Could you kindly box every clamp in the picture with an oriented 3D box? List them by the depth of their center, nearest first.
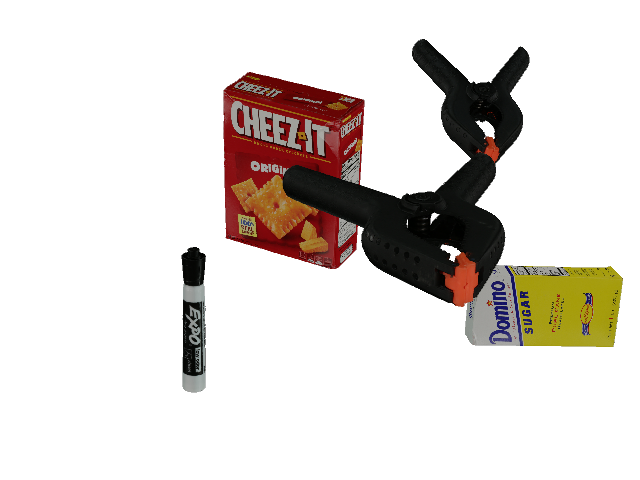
[{"bbox_3d":[0.058,-0.015,0.735,0.164,0.036,0.210,-3,25,-3],"label":"clamp"},{"bbox_3d":[0.145,-0.141,1.047,0.120,0.171,0.039,6,-44,5],"label":"clamp"}]

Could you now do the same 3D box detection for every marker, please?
[{"bbox_3d":[-0.101,0.063,0.846,0.020,0.121,0.020,2,21,-1],"label":"marker"}]

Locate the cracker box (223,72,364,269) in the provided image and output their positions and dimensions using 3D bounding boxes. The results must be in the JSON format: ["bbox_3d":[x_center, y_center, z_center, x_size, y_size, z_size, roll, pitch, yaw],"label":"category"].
[{"bbox_3d":[-0.037,-0.084,1.325,0.164,0.214,0.072,17,35,22],"label":"cracker box"}]

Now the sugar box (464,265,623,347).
[{"bbox_3d":[0.266,0.079,1.280,0.176,0.093,0.048,0,18,-6],"label":"sugar box"}]
